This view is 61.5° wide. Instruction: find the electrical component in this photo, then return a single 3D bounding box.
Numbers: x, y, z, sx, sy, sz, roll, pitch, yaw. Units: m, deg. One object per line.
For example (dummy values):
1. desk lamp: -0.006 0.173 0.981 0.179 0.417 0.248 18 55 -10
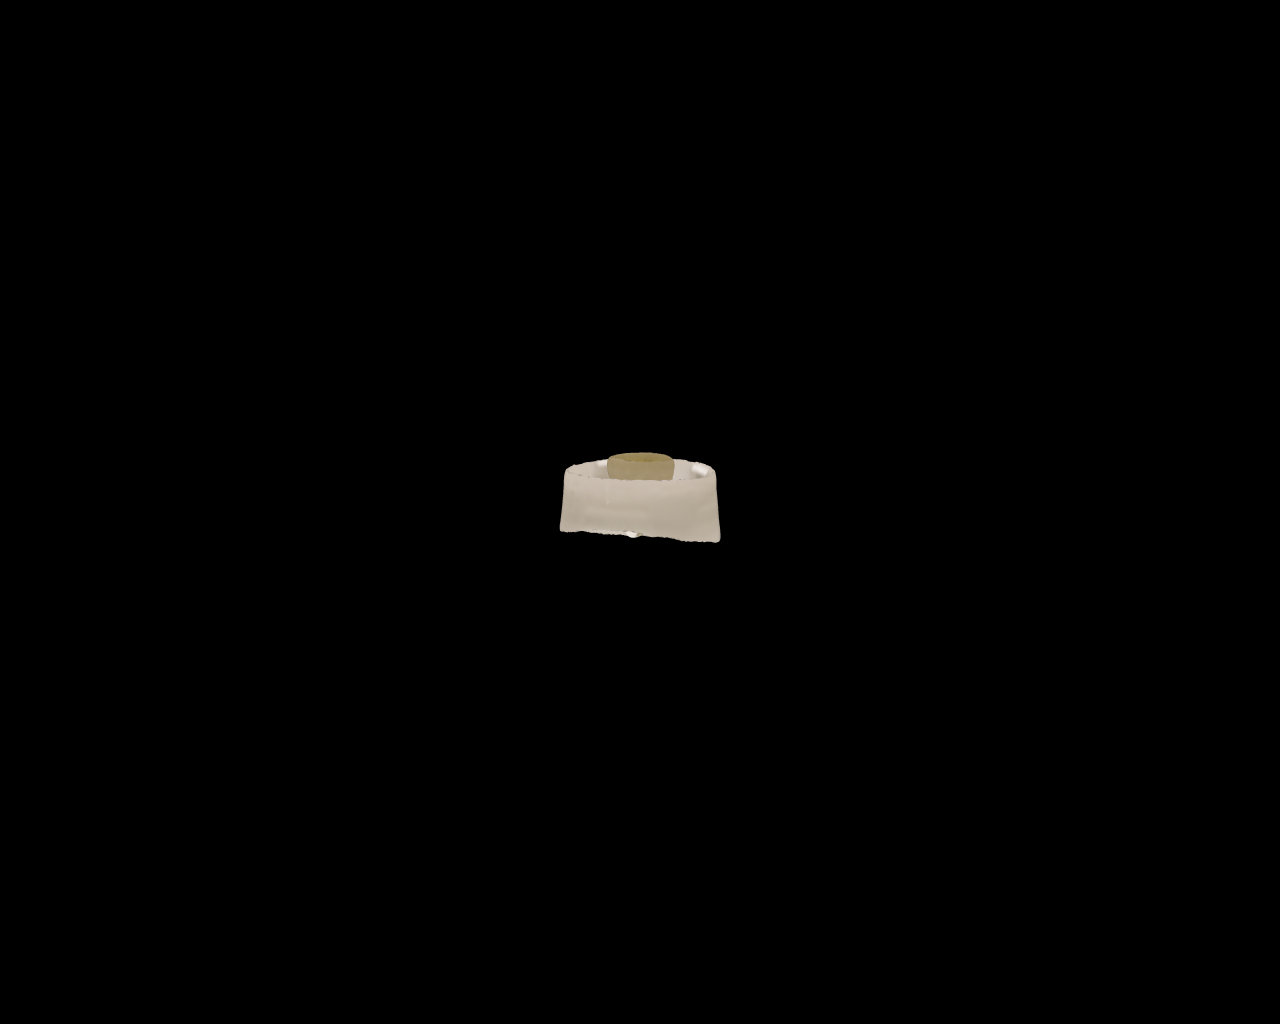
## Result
1. electrical component: 0.001 -0.003 0.650 0.099 0.064 0.099 0 11 0
